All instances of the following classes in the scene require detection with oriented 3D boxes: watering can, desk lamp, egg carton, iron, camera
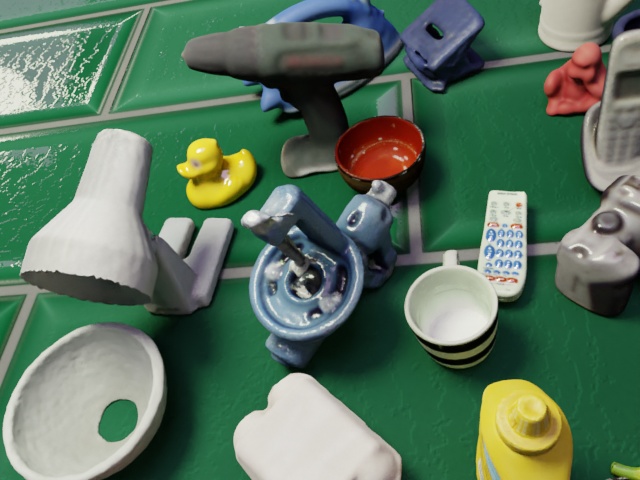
[{"bbox_3d":[0.359,-0.360,0.761,0.172,0.194,0.101,18,60,26],"label":"watering can"},{"bbox_3d":[-0.198,0.001,0.620,0.117,0.214,0.203,1,54,15],"label":"desk lamp"},{"bbox_3d":[-0.006,0.196,0.516,0.149,0.069,0.107,33,68,32],"label":"egg carton"},{"bbox_3d":[0.004,-0.296,0.838,0.258,0.142,0.118,-29,52,-8],"label":"iron"},{"bbox_3d":[0.324,0.011,0.550,0.143,0.101,0.136,-39,54,-15],"label":"camera"}]

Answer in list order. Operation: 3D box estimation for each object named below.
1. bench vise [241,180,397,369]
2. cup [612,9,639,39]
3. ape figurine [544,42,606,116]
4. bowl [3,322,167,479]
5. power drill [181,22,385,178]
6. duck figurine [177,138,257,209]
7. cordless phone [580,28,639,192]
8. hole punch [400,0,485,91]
[{"bbox_3d":[-0.006,0.000,0.567,0.121,0.220,0.207,10,57,21],"label":"bench vise"},{"bbox_3d":[0.416,-0.231,0.713,0.118,0.095,0.091,-35,53,-12],"label":"cup"},{"bbox_3d":[0.327,-0.205,0.718,0.076,0.092,0.077,-36,53,-13],"label":"ape figurine"},{"bbox_3d":[-0.224,0.174,0.585,0.167,0.075,0.167,-7,52,9],"label":"bowl"},{"bbox_3d":[-0.029,-0.177,0.714,0.229,0.209,0.075,-10,52,7],"label":"power drill"},{"bbox_3d":[-0.140,-0.099,0.762,0.104,0.086,0.077,-27,52,-7],"label":"duck figurine"},{"bbox_3d":[0.358,-0.138,0.600,0.147,0.185,0.094,-7,52,9],"label":"cordless phone"},{"bbox_3d":[0.173,-0.284,0.818,0.101,0.091,0.108,-26,52,-5],"label":"hole punch"}]
